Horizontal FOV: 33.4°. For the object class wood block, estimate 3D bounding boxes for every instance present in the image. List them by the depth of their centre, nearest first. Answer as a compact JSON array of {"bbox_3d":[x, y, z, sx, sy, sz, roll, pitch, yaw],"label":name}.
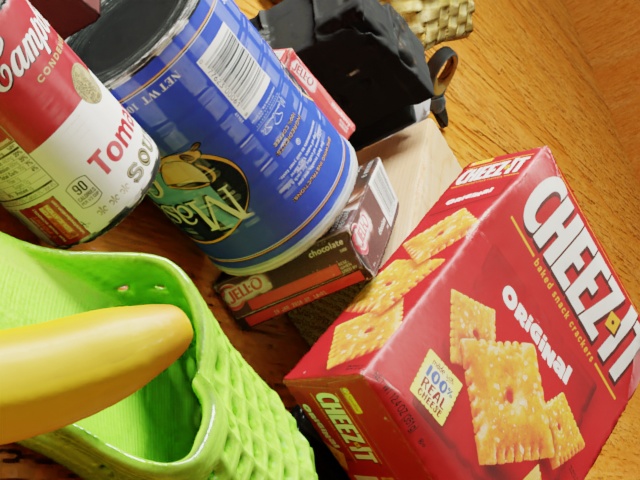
[{"bbox_3d":[0.053,0.009,0.751,0.090,0.091,0.206,56,24,-21],"label":"wood block"}]

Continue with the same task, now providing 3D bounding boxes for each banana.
[{"bbox_3d":[-0.132,0.036,0.328,0.197,0.070,0.037,17,20,-38],"label":"banana"}]

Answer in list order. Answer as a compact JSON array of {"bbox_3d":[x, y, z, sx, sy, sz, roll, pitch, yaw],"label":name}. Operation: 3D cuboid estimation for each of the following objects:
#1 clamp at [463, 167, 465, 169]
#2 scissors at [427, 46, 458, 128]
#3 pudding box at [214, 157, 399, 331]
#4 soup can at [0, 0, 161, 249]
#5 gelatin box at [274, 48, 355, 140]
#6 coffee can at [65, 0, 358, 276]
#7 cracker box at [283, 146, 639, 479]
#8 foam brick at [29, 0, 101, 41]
[{"bbox_3d":[0.180,0.045,0.921,0.164,0.036,0.210,23,46,-68],"label":"clamp"},{"bbox_3d":[0.106,-0.129,1.083,0.016,0.096,0.202,42,-13,15],"label":"scissors"},{"bbox_3d":[-0.004,0.001,0.636,0.039,0.090,0.113,62,22,-14],"label":"pudding box"},{"bbox_3d":[-0.125,-0.052,0.454,0.102,0.069,0.068,50,27,-33],"label":"soup can"},{"bbox_3d":[-0.033,-0.083,0.660,0.073,0.089,0.030,46,62,-38],"label":"gelatin box"},{"bbox_3d":[-0.059,-0.063,0.561,0.140,0.103,0.103,48,28,-35],"label":"coffee can"},{"bbox_3d":[0.099,0.071,0.614,0.213,0.072,0.164,-46,112,-36],"label":"cracker box"},{"bbox_3d":[-0.142,-0.136,0.519,0.051,0.053,0.078,40,34,-46],"label":"foam brick"}]
